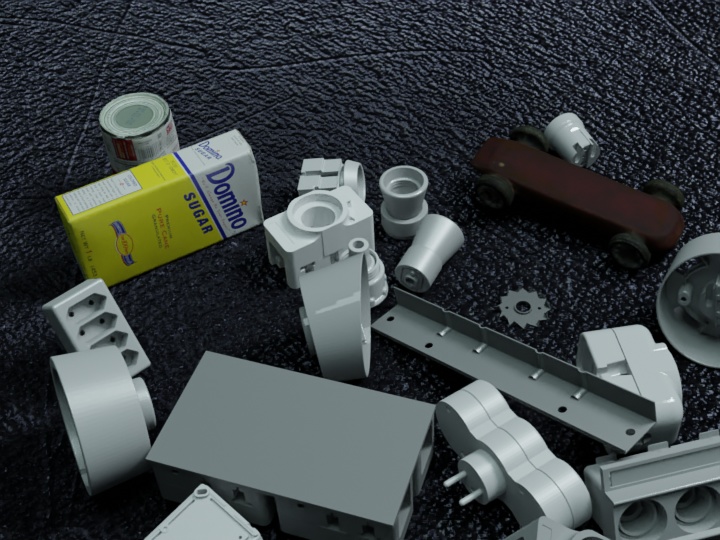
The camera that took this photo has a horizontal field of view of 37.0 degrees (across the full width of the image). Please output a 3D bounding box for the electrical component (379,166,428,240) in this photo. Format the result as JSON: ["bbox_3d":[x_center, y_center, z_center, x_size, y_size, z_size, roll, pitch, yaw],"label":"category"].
[{"bbox_3d":[0.041,-0.062,0.995,0.045,0.055,0.045,-2,46,2],"label":"electrical component"}]

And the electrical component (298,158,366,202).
[{"bbox_3d":[-0.026,-0.079,1.024,0.055,0.048,0.066,-3,46,11],"label":"electrical component"}]

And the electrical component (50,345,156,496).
[{"bbox_3d":[-0.189,0.109,0.810,0.060,0.108,0.108,-16,46,-20],"label":"electrical component"}]

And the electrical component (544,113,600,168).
[{"bbox_3d":[0.209,-0.125,1.058,0.040,0.040,0.046,-20,54,-15],"label":"electrical component"}]

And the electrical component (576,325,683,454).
[{"bbox_3d":[0.211,0.091,0.835,0.059,0.053,0.095,-8,46,-4],"label":"electrical component"}]

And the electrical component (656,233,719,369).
[{"bbox_3d":[0.294,0.022,0.870,0.099,0.099,0.064,15,42,18],"label":"electrical component"}]

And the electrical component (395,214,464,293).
[{"bbox_3d":[0.059,-0.012,0.956,0.044,0.044,0.065,20,55,22],"label":"electrical component"}]

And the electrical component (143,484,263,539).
[{"bbox_3d":[-0.116,0.209,0.740,0.062,0.061,0.096,33,64,31],"label":"electrical component"}]

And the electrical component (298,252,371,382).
[{"bbox_3d":[-0.014,0.041,0.870,0.064,0.099,0.099,-14,46,-2],"label":"electrical component"}]

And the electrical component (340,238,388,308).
[{"bbox_3d":[0.000,0.000,0.932,0.048,0.062,0.048,-2,46,2],"label":"electrical component"}]

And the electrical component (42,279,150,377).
[{"bbox_3d":[-0.224,0.054,0.893,0.047,0.083,0.076,-33,14,-26],"label":"electrical component"}]

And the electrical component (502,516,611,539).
[{"bbox_3d":[0.127,0.240,0.662,0.089,0.061,0.150,29,45,-14],"label":"electrical component"}]

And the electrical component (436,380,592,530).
[{"bbox_3d":[0.097,0.147,0.788,0.074,0.052,0.138,-26,50,-21],"label":"electrical component"}]

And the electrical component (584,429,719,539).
[{"bbox_3d":[0.226,0.155,0.759,0.121,0.078,0.063,-12,17,-8],"label":"electrical component"}]

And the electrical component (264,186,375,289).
[{"bbox_3d":[-0.036,-0.033,0.972,0.089,0.055,0.050,-25,49,-20],"label":"electrical component"}]

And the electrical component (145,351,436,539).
[{"bbox_3d":[-0.047,0.138,0.801,0.186,0.060,0.105,12,48,15],"label":"electrical component"}]
